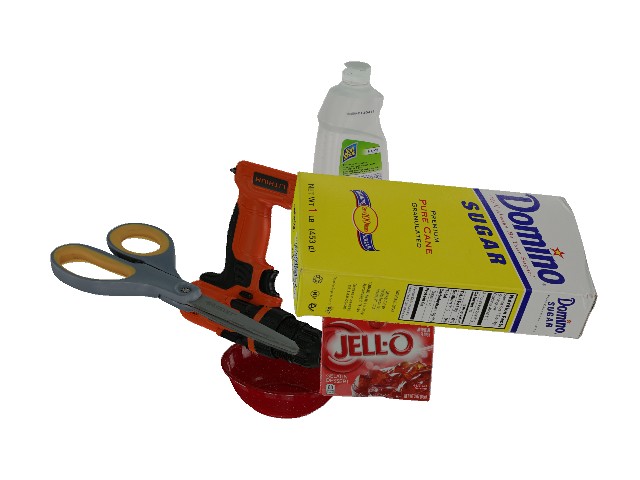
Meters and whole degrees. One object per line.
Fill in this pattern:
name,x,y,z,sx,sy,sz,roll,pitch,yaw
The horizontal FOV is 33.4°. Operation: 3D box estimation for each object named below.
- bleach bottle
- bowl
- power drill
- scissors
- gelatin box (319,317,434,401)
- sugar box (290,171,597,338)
bleach bottle,0.040,-0.081,1.228,0.102,0.251,0.068,-12,30,-30
bowl,-0.045,0.177,1.342,0.162,0.055,0.162,3,21,-2
power drill,-0.048,0.023,1.088,0.185,0.188,0.057,19,3,28
scissors,-0.091,0.027,0.740,0.202,0.016,0.096,14,32,17
gelatin box,0.045,0.087,0.848,0.089,0.073,0.030,3,15,4
sugar box,0.071,0.008,0.651,0.176,0.048,0.093,3,43,-5
